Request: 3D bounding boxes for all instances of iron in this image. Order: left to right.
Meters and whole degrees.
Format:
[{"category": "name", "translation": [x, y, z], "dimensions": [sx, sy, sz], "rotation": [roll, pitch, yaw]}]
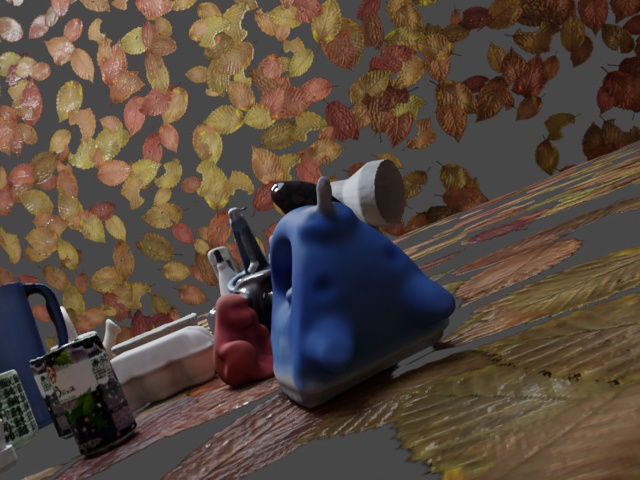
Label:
[{"category": "iron", "translation": [-0.006, 0.040, 0.468], "dimensions": [0.119, 0.141, 0.258], "rotation": [-22, -1, -20]}]

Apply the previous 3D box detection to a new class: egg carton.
[{"category": "egg carton", "translation": [-0.199, 0.161, 0.723], "dimensions": [0.150, 0.069, 0.107], "rotation": [-22, 0, -7]}]

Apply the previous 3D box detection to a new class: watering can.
[{"category": "watering can", "translation": [-0.528, 0.235, 1.262], "dimensions": [0.100, 0.194, 0.173], "rotation": [-22, 0, 44]}]

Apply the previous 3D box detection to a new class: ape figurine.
[{"category": "ape figurine", "translation": [-0.081, 0.099, 0.591], "dimensions": [0.076, 0.092, 0.078], "rotation": [-22, 0, 34]}]

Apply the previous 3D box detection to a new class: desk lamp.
[{"category": "desk lamp", "translation": [0.078, -0.026, 1.078], "dimensions": [0.202, 0.213, 0.118], "rotation": [-23, 0, 36]}]

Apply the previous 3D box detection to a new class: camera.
[{"category": "camera", "translation": [-0.069, 0.092, 0.813], "dimensions": [0.136, 0.101, 0.143], "rotation": [-23, -1, 33]}]

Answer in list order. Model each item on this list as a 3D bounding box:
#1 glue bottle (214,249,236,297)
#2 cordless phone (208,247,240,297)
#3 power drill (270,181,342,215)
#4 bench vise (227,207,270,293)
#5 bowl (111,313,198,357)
[{"category": "glue bottle", "translation": [-0.171, 0.098, 1.125], "dimensions": [0.037, 0.173, 0.078], "rotation": [-22, 0, 17]}, {"category": "cordless phone", "translation": [-0.161, 0.090, 1.279], "dimensions": [0.148, 0.185, 0.094], "rotation": [-22, 0, -28]}, {"category": "power drill", "translation": [0.008, 0.003, 0.904], "dimensions": [0.075, 0.208, 0.230], "rotation": [-22, 0, 16]}, {"category": "bench vise", "translation": [-0.127, 0.054, 1.045], "dimensions": [0.122, 0.220, 0.207], "rotation": [-22, 0, -25]}, {"category": "bowl", "translation": [-0.301, 0.204, 1.087], "dimensions": [0.167, 0.075, 0.167], "rotation": [-22, -1, 0]}]
